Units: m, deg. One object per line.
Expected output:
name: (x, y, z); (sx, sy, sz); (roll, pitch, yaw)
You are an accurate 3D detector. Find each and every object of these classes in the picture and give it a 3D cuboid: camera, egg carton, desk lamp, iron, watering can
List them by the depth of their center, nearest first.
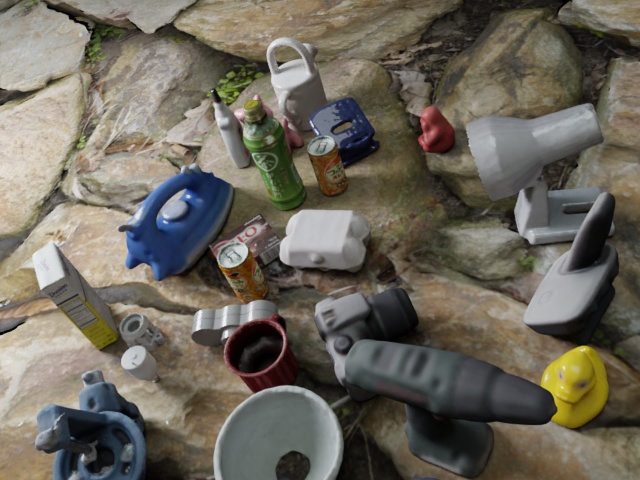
camera: (0.071, 0.126, 0.803); (0.137, 0.101, 0.143); (-23, 47, -3)
desk lamp: (0.324, -0.100, 0.840); (0.203, 0.214, 0.118); (-7, 49, 13)
egg carton: (0.009, 0.003, 0.952); (0.150, 0.069, 0.107); (1, 51, 19)
iron: (-0.258, -0.057, 1.043); (0.118, 0.142, 0.259); (16, 57, 29)
watering can: (-0.048, -0.334, 1.181); (0.100, 0.194, 0.172); (-11, 48, 9)

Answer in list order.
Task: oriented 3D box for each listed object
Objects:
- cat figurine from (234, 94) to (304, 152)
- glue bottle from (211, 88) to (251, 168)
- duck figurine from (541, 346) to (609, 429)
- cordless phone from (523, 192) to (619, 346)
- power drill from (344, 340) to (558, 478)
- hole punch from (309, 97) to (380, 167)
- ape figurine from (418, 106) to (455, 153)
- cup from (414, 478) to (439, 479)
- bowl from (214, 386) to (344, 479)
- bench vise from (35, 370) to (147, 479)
cat figurine: (-0.108, -0.239, 1.169); (0.127, 0.118, 0.067); (22, 60, 33)
glue bottle: (-0.183, -0.230, 1.148); (0.037, 0.173, 0.078); (-14, 47, 6)
duck figurine: (0.312, 0.167, 0.698); (0.077, 0.086, 0.105); (21, 59, 32)
cordless phone: (0.329, 0.035, 0.740); (0.093, 0.185, 0.148); (20, 59, 32)
power drill: (0.145, 0.190, 0.649); (0.228, 0.209, 0.076); (13, 55, 27)
hole punch: (0.047, -0.210, 1.111); (0.109, 0.091, 0.100); (-29, 47, -8)
ape figurine: (0.208, -0.208, 1.056); (0.076, 0.092, 0.078); (10, 54, 26)
cup: (0.134, 0.312, 0.624); (0.118, 0.095, 0.091); (-31, 48, -9)
bowl: (-0.045, 0.277, 0.727); (0.167, 0.075, 0.167); (-9, 48, 11)
bench vise: (-0.306, 0.252, 0.735); (0.122, 0.220, 0.206); (-39, 50, -16)
